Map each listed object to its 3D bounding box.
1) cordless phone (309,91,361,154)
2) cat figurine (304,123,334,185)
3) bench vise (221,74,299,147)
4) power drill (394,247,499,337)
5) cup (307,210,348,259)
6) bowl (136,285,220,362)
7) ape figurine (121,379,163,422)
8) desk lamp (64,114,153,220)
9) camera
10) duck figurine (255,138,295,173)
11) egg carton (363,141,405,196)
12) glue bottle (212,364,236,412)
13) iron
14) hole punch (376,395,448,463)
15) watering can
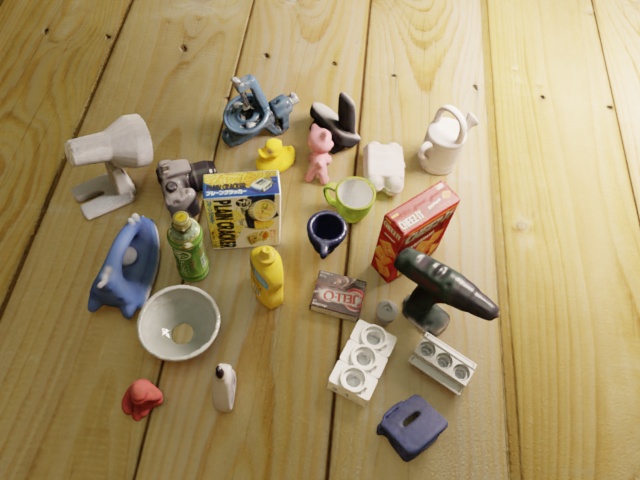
[{"bbox_3d":[0.042,-0.325,1.448,0.094,0.185,0.147,-37,69,-23],"label":"cordless phone"},{"bbox_3d":[-0.001,-0.221,1.423,0.067,0.118,0.128,5,60,-2],"label":"cat figurine"},{"bbox_3d":[-0.157,-0.345,1.422,0.121,0.220,0.208,40,64,17],"label":"bench vise"},{"bbox_3d":[0.248,0.121,1.194,0.229,0.208,0.076,38,64,16],"label":"power drill"},{"bbox_3d":[0.012,0.005,1.306,0.091,0.095,0.118,7,60,-1],"label":"cup"},{"bbox_3d":[-0.288,0.182,1.188,0.167,0.075,0.167,2,60,-4],"label":"bowl"},{"bbox_3d":[-0.345,0.301,1.104,0.078,0.092,0.076,-1,60,-5],"label":"ape figurine"},{"bbox_3d":[-0.475,-0.170,1.296,0.203,0.213,0.117,-28,66,-19],"label":"desk lamp"},{"bbox_3d":[-0.309,-0.137,1.357,0.137,0.101,0.143,-17,63,-14],"label":"camera"},{"bbox_3d":[-0.111,-0.219,1.430,0.105,0.086,0.077,-21,64,-16],"label":"duck figurine"},{"bbox_3d":[0.160,-0.181,1.442,0.107,0.069,0.150,3,60,-3],"label":"egg carton"},{"bbox_3d":[-0.185,0.270,1.089,0.037,0.173,0.078,7,59,-1],"label":"glue bottle"},{"bbox_3d":[-0.415,0.030,1.227,0.118,0.141,0.258,10,60,1],"label":"iron"},{"bbox_3d":[0.177,0.362,1.115,0.109,0.091,0.101,-32,67,-21],"label":"hole punch"},{"bbox_3d":[0.318,-0.264,1.432,0.100,0.194,0.173,31,62,13],"label":"watering can"}]
